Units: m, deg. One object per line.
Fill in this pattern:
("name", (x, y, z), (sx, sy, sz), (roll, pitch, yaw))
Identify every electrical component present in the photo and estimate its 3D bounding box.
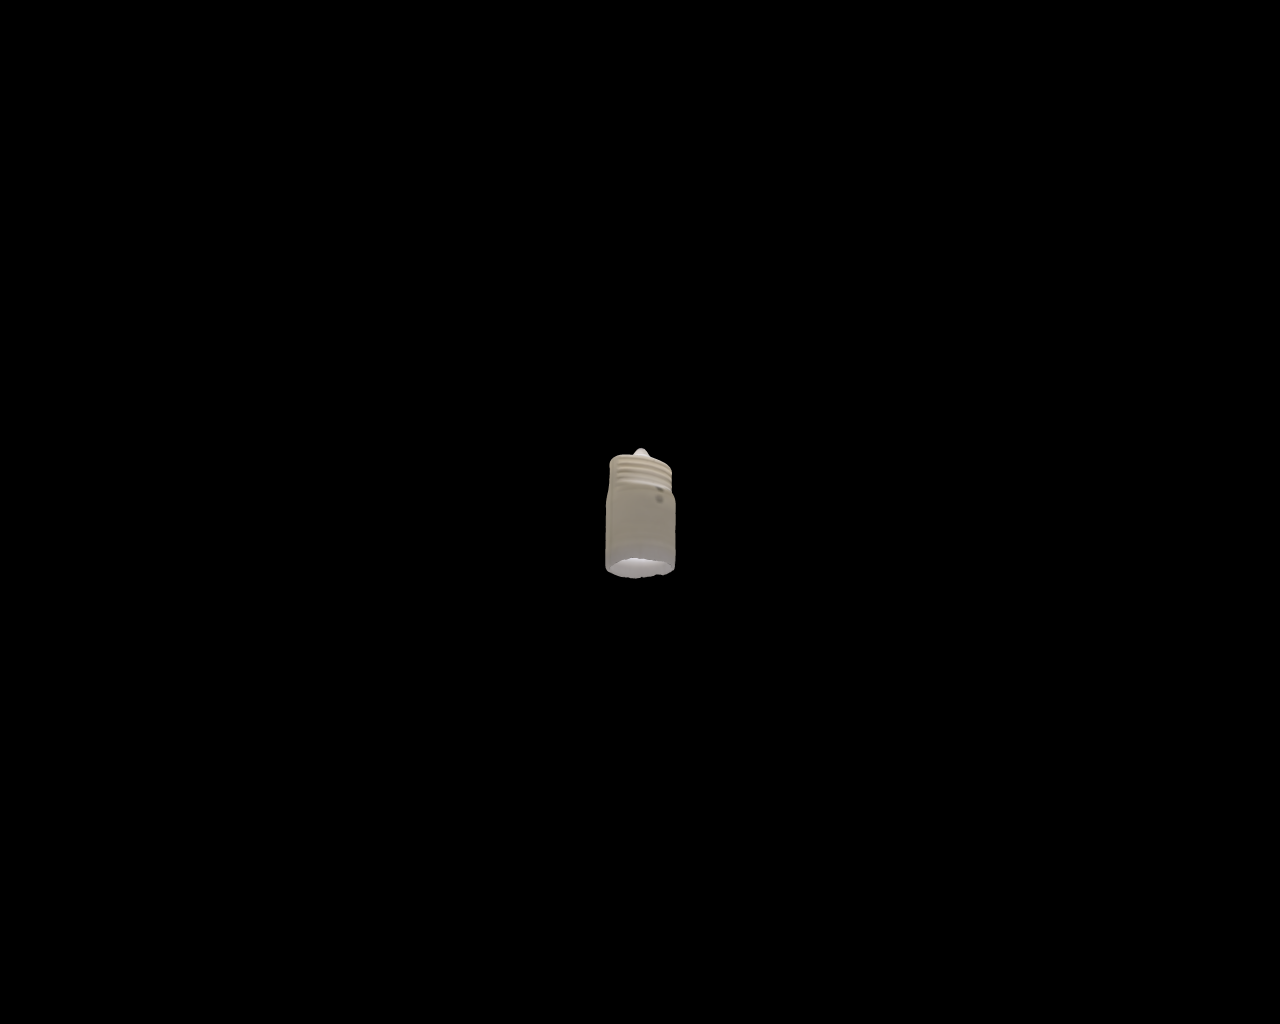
("electrical component", (0.001, -0.003, 0.650), (0.043, 0.081, 0.043), (0, -20, 0))
